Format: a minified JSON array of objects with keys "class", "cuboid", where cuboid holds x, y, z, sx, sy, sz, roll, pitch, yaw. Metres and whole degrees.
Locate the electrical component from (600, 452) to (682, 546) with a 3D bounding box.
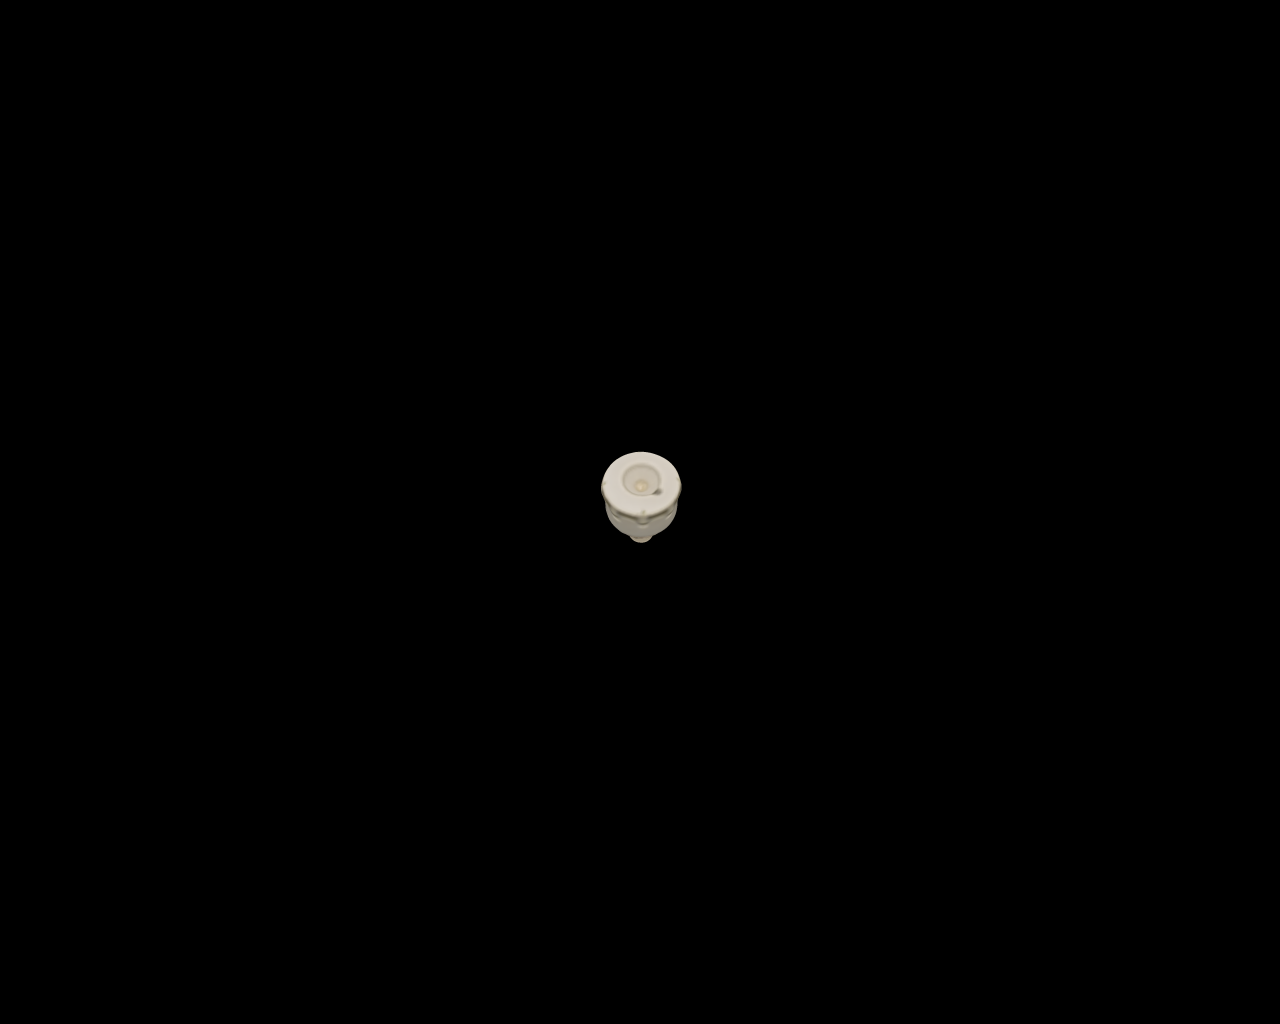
[{"class":"electrical component","cuboid":[0.001,-0.003,0.650,0.048,0.048,0.062,0,-34,0]}]
